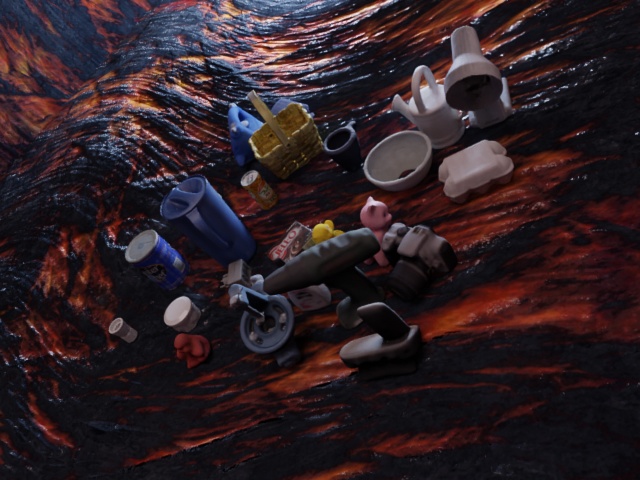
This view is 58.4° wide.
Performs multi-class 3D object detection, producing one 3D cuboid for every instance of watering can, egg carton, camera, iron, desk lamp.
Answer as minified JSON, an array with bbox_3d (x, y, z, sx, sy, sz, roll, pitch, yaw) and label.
[{"bbox_3d":[0.247,-0.308,1.312,0.172,0.195,0.101,-15,47,25],"label":"watering can"},{"bbox_3d":[0.326,-0.145,1.206,0.150,0.070,0.107,-25,43,15],"label":"egg carton"},{"bbox_3d":[0.173,0.041,1.128,0.142,0.101,0.137,18,66,44],"label":"camera"},{"bbox_3d":[-0.236,-0.342,1.728,0.118,0.142,0.258,-30,42,11],"label":"iron"},{"bbox_3d":[0.344,-0.348,1.263,0.117,0.214,0.203,-15,47,25],"label":"desk lamp"}]

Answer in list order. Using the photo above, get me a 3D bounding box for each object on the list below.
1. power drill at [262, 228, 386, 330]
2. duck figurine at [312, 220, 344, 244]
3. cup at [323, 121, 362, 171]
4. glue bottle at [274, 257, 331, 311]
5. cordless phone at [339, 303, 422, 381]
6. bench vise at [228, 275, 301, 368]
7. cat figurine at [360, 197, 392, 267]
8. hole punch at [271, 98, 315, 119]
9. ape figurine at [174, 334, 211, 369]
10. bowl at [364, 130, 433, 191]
[{"bbox_3d":[0.031,0.082,1.111,0.229,0.209,0.075,-35,42,5],"label":"power drill"},{"bbox_3d":[0.012,0.005,1.287,0.077,0.086,0.105,4,57,38],"label":"duck figurine"},{"bbox_3d":[0.073,-0.231,1.444,0.091,0.095,0.118,12,62,42],"label":"cup"},{"bbox_3d":[-0.046,0.088,1.188,0.078,0.174,0.037,-19,45,21],"label":"glue bottle"},{"bbox_3d":[0.089,0.166,1.013,0.147,0.186,0.094,-20,45,20],"label":"cordless phone"},{"bbox_3d":[-0.133,0.143,1.167,0.121,0.220,0.206,-44,42,-5],"label":"bench vise"},{"bbox_3d":[0.116,-0.026,1.215,0.067,0.118,0.128,1,55,36],"label":"cat figurine"},{"bbox_3d":[-0.084,-0.357,1.671,0.100,0.091,0.109,2,56,37],"label":"hole punch"},{"bbox_3d":[-0.293,0.243,1.291,0.077,0.092,0.076,14,63,42],"label":"ape figurine"},{"bbox_3d":[0.190,-0.169,1.320,0.167,0.075,0.167,-19,45,21],"label":"bowl"}]
